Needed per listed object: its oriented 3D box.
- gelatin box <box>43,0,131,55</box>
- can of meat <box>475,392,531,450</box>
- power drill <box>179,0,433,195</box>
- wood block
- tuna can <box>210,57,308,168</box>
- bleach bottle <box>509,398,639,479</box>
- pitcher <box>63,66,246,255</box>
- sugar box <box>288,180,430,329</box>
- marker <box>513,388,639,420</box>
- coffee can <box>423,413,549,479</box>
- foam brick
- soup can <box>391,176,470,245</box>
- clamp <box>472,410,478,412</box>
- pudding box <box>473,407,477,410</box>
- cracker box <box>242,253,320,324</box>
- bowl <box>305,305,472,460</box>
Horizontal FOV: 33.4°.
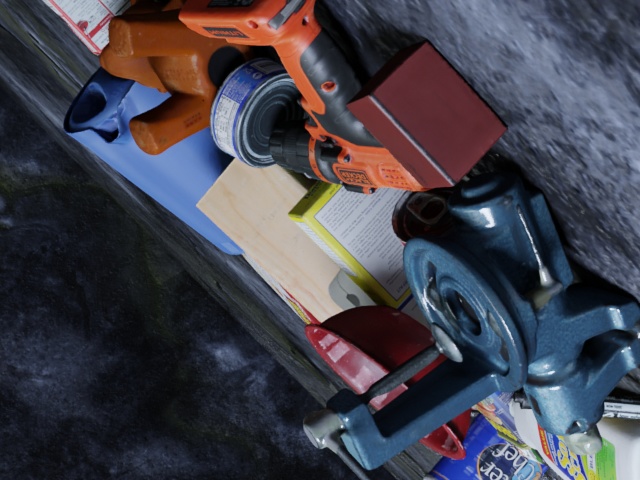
[{"bbox_3d":[-0.214,-0.231,1.003,0.089,0.073,0.030,46,169,-24],"label":"gelatin box"},{"bbox_3d":[0.195,0.167,1.130,0.084,0.057,0.102,47,173,-9],"label":"can of meat"},{"bbox_3d":[-0.014,-0.109,0.757,0.185,0.057,0.187,10,150,50],"label":"power drill"},{"bbox_3d":[-0.006,0.001,1.044,0.206,0.090,0.090,43,-166,8],"label":"wood block"},{"bbox_3d":[-0.046,-0.103,0.868,0.034,0.086,0.086,33,166,35],"label":"tuna can"},{"bbox_3d":[0.240,0.185,0.959,0.251,0.068,0.102,-167,68,-73],"label":"bleach bottle"},{"bbox_3d":[-0.145,-0.100,1.156,0.242,0.149,0.145,43,158,-31],"label":"pitcher"},{"bbox_3d":[0.067,0.008,0.873,0.176,0.093,0.048,46,170,-19],"label":"sugar box"},{"bbox_3d":[0.213,0.129,0.842,0.121,0.020,0.020,5,166,1],"label":"marker"},{"bbox_3d":[0.203,0.258,1.237,0.103,0.140,0.103,41,170,9],"label":"coffee can"},{"bbox_3d":[0.065,-0.077,0.662,0.078,0.051,0.053,45,170,-12],"label":"foam brick"},{"bbox_3d":[0.106,0.006,0.797,0.069,0.068,0.102,31,165,48],"label":"soup can"},{"bbox_3d":[0.116,0.127,1.317,0.165,0.036,0.210,30,161,48],"label":"clamp"},{"bbox_3d":[0.156,0.150,1.229,0.113,0.039,0.090,45,160,-13],"label":"pudding box"},{"bbox_3d":[-0.042,0.018,1.297,0.214,0.072,0.164,41,169,50],"label":"cracker box"},{"bbox_3d":[0.065,0.102,0.847,0.162,0.055,0.162,38,166,11],"label":"bowl"}]
